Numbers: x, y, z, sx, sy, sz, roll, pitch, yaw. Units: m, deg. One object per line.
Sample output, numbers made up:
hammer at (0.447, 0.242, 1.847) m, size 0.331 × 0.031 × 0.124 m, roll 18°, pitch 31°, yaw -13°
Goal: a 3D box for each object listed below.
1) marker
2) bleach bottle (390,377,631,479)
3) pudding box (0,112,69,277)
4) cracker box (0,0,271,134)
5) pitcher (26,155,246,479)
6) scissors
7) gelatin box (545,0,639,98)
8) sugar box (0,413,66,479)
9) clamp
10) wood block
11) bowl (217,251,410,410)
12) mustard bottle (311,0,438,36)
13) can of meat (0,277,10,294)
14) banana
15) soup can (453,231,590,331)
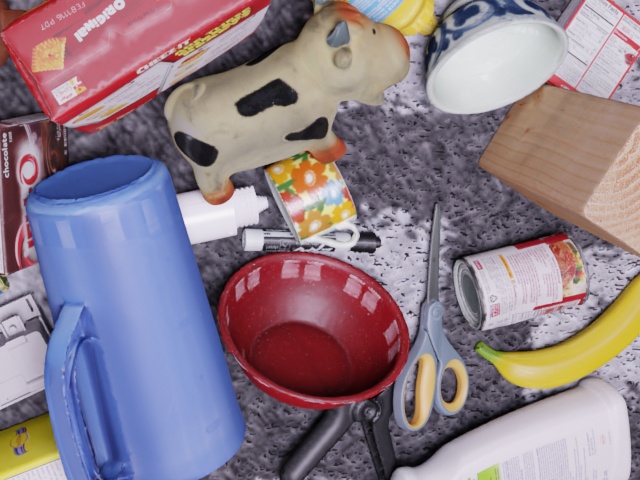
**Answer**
marker at (-0.006, 0.001, 0.918) m, size 0.121 × 0.020 × 0.020 m, roll 1°, pitch 103°, yaw -14°
bleach bottle at (0.159, 0.207, 0.973) m, size 0.250 × 0.068 × 0.102 m, roll -14°, pitch 108°, yaw -15°
pudding box at (-0.229, -0.037, 0.816) m, size 0.039 × 0.090 × 0.113 m, roll 3°, pitch 104°, yaw 19°
cracker box at (-0.121, -0.148, 0.749) m, size 0.164 × 0.214 × 0.072 m, roll -32°, pitch 96°, yaw -3°
pitcher at (-0.148, 0.068, 0.817) m, size 0.145 × 0.149 × 0.243 m, roll -16°, pitch 114°, yaw -13°
scissors at (0.112, 0.075, 0.963) m, size 0.096 × 0.016 × 0.202 m, roll 18°, pitch 84°, yaw -40°
gelatin box at (0.234, -0.165, 0.928) m, size 0.073 × 0.030 × 0.089 m, roll 31°, pitch 95°, yaw -17°
sugar box at (-0.281, 0.198, 0.862) m, size 0.176 × 0.093 × 0.048 m, roll -18°, pitch 106°, yaw -9°
clamp at (0.043, 0.155, 0.959) m, size 0.120 × 0.039 × 0.171 m, roll 19°, pitch 98°, yaw -34°
wood block at (0.219, -0.058, 0.858) m, size 0.090 × 0.206 × 0.090 m, roll 31°, pitch 95°, yaw -19°
bowl at (-0.010, 0.085, 0.888) m, size 0.162 × 0.162 × 0.055 m, roll 4°, pitch 135°, yaw -15°
mustard bottle at (0.029, -0.212, 0.832) m, size 0.096 × 0.058 × 0.191 m, roll -44°, pitch 135°, yaw 20°
can of meat at (-0.304, 0.018, 0.831) m, size 0.084 × 0.057 × 0.102 m, roll -31°, pitch 109°, yaw -6°
banana at (0.245, 0.090, 0.991) m, size 0.197 × 0.037 × 0.069 m, roll -24°, pitch 107°, yaw -7°
soup can at (0.177, 0.037, 0.945) m, size 0.102 × 0.068 × 0.068 m, roll -14°, pitch 107°, yaw -9°
